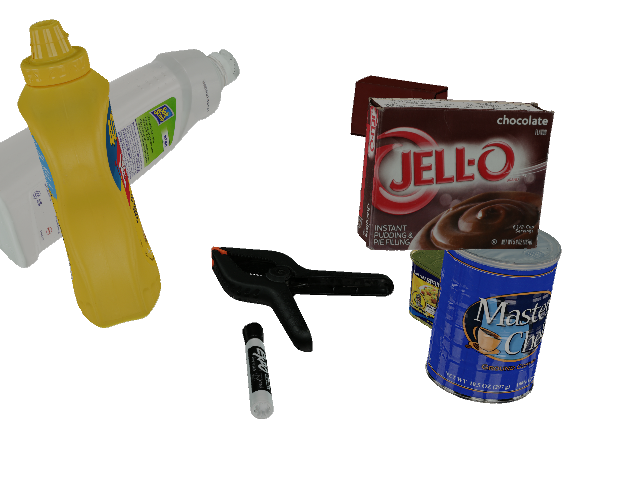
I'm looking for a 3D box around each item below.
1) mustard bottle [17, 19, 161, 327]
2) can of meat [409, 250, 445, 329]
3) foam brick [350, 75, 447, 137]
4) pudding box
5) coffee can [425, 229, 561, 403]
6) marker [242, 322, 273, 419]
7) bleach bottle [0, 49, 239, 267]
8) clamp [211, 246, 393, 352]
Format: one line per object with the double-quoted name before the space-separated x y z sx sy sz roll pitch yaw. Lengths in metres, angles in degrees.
"mustard bottle" -0.151 -0.046 0.685 0.058 0.191 0.096 -14 27 -6
"can of meat" 0.151 0.062 1.257 0.057 0.084 0.102 -23 39 -34
"foam brick" 0.073 -0.120 0.986 0.078 0.051 0.053 12 18 17
"pudding box" 0.083 -0.042 0.665 0.113 0.090 0.039 -1 20 -12
"coffee can" 0.156 0.062 0.977 0.103 0.140 0.103 5 23 -2
"marker" -0.054 0.108 0.911 0.020 0.020 0.121 0 29 -8
"bleach bottle" -0.171 -0.085 0.902 0.250 0.102 0.068 -37 62 -26
"clamp" -0.045 0.055 1.186 0.210 0.036 0.164 17 31 25
